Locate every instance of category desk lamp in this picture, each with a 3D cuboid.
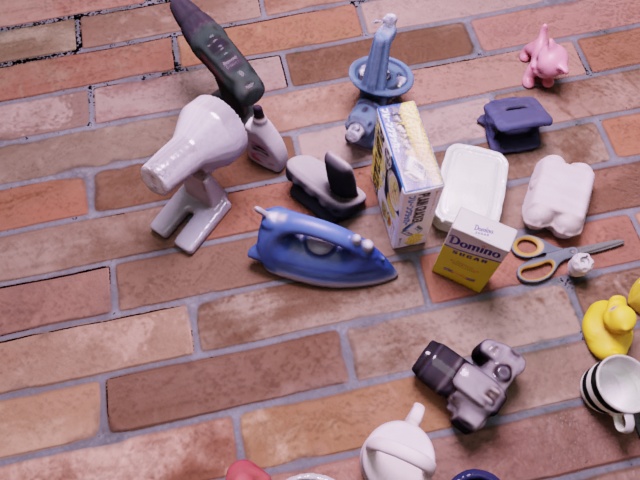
[{"bbox_3d":[-0.212,-0.111,0.967,0.117,0.213,0.203,30,71,14],"label":"desk lamp"}]

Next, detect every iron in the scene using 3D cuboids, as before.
[{"bbox_3d":[0.009,0.003,0.951,0.258,0.141,0.119,13,68,7],"label":"iron"}]

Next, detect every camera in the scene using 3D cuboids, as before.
[{"bbox_3d":[0.223,0.203,0.881,0.136,0.101,0.143,36,73,15],"label":"camera"}]

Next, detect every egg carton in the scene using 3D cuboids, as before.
[{"bbox_3d":[0.420,-0.078,1.012,0.107,0.069,0.150,19,69,10],"label":"egg carton"}]

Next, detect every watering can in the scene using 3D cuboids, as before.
[{"bbox_3d":[0.107,0.310,0.788,0.101,0.194,0.173,3,67,3],"label":"watering can"}]

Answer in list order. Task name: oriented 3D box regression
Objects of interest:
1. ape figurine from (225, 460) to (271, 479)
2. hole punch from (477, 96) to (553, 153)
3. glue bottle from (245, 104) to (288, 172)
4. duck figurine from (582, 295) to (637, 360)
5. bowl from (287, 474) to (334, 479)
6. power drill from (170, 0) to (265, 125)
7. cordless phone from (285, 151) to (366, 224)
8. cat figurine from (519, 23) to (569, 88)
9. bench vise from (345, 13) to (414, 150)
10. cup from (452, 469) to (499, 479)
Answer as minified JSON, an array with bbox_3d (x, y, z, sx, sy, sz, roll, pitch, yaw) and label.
[{"bbox_3d":[-0.110,0.357,0.831,0.078,0.092,0.076,-12,67,-3],"label":"ape figurine"},{"bbox_3d":[0.360,-0.226,1.065,0.108,0.091,0.101,-9,67,-2],"label":"hole punch"},{"bbox_3d":[-0.101,-0.187,1.018,0.078,0.173,0.037,24,70,12],"label":"glue bottle"},{"bbox_3d":[0.469,0.138,0.910,0.077,0.086,0.104,7,67,5],"label":"duck figurine"},{"bbox_3d":[-0.012,0.421,0.810,0.167,0.075,0.167,-1,67,2],"label":"bowl"},{"bbox_3d":[-0.182,-0.308,1.052,0.076,0.208,0.229,-39,71,-13],"label":"power drill"},{"bbox_3d":[0.008,-0.118,0.978,0.147,0.185,0.094,35,72,15],"label":"cordless phone"},{"bbox_3d":[0.436,-0.355,1.103,0.067,0.118,0.128,0,67,2],"label":"cat figurine"},{"bbox_3d":[0.109,-0.276,1.024,0.121,0.220,0.207,4,67,4],"label":"bench vise"},{"bbox_3d":[0.203,0.372,0.813,0.117,0.095,0.092,14,68,8],"label":"cup"}]
